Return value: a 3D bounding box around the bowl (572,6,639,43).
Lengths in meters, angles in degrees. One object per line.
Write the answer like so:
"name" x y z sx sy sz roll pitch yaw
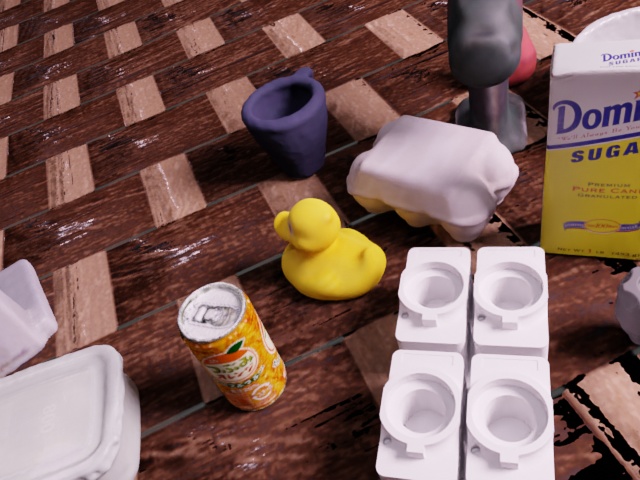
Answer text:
"bowl" 0.329 -0.156 0.556 0.167 0.075 0.167 -10 46 10

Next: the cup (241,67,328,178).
"cup" -0.025 -0.126 0.635 0.091 0.095 0.118 5 50 23

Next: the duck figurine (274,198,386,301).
"duck figurine" 0.005 0.002 0.510 0.104 0.086 0.077 12 53 28

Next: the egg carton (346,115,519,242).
"egg carton" 0.105 -0.061 0.546 0.149 0.069 0.107 19 57 33

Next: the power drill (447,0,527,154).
"power drill" 0.161 -0.195 0.555 0.075 0.209 0.229 -2 47 17

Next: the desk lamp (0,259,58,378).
"desk lamp" -0.339 0.041 0.501 0.118 0.214 0.202 -35 47 -14

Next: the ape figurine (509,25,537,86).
"ape figurine" 0.207 -0.226 0.651 0.078 0.092 0.076 -36 47 -15
